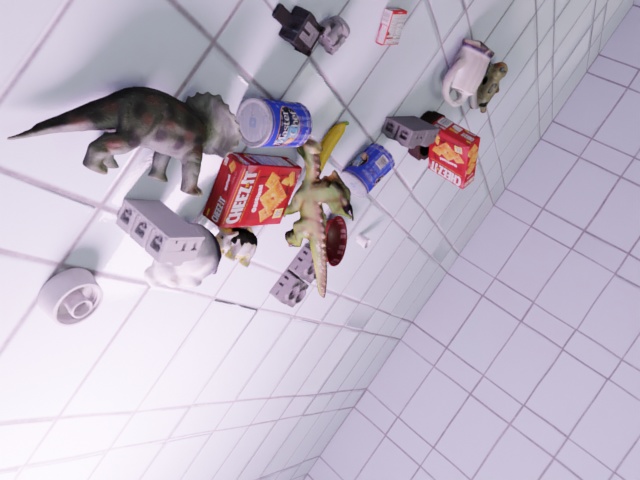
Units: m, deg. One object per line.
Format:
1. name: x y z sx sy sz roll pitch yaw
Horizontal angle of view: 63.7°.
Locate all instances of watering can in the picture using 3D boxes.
1. watering can: 0.513 -0.559 1.761 0.349 0.105 0.221 -7 125 -56

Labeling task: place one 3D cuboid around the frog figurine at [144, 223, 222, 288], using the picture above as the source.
1. frog figurine: -0.300 0.038 1.115 0.161 0.123 0.136 -19 104 -36

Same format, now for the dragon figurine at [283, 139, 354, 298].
1. dragon figurine: 0.004 -0.065 1.292 0.123 0.412 0.240 -16 175 -29
